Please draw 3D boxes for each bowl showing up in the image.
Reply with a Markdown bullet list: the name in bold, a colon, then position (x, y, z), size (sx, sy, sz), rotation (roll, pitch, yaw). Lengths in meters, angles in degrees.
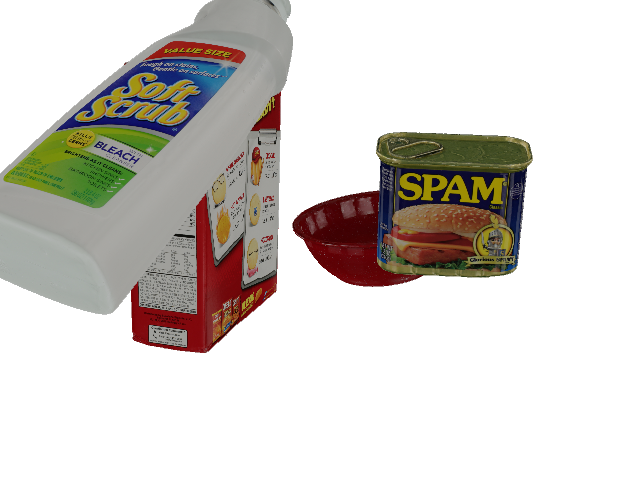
- **bowl**: position (0.057, 0.001, 0.993), size (0.162, 0.055, 0.162), rotation (-7, 19, 2)

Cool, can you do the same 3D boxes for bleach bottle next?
- **bleach bottle**: position (-0.096, -0.073, 0.639), size (0.103, 0.250, 0.068), rotation (18, -37, 21)

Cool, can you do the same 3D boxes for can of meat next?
- **can of meat**: position (0.087, -0.024, 0.721), size (0.102, 0.084, 0.057), rotation (3, 25, 5)

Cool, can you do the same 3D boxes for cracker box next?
- **cracker box**: position (-0.089, -0.040, 0.838), size (0.072, 0.214, 0.164), rotation (5, 16, 16)
